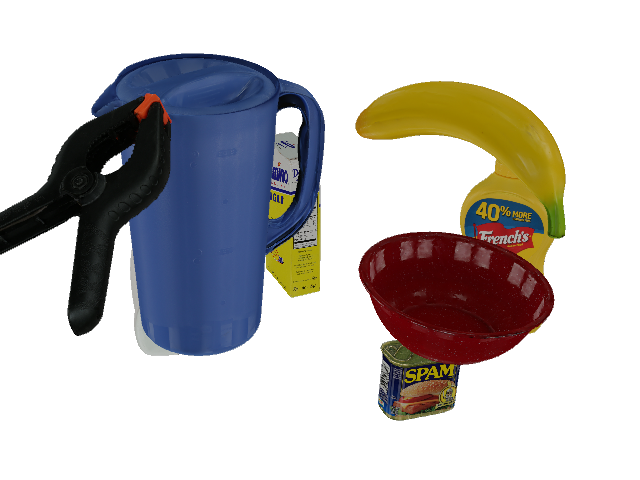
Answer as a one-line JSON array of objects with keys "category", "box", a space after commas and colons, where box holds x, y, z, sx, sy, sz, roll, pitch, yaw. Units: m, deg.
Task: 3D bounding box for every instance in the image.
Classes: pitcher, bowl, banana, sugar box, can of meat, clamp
[{"category": "pitcher", "box": [-0.092, -0.028, 0.907, 0.149, 0.243, 0.144, 18, 34, 24]}, {"category": "bowl", "box": [0.109, 0.055, 0.886, 0.162, 0.055, 0.162, 6, 29, -3]}, {"category": "banana", "box": [0.095, -0.071, 0.714, 0.037, 0.070, 0.198, 15, 14, -44]}, {"category": "sugar box", "box": [-0.035, -0.031, 1.270, 0.048, 0.176, 0.093, -12, 26, -20]}, {"category": "can of meat", "box": [0.123, 0.170, 1.323, 0.102, 0.084, 0.057, -6, 27, -21]}, {"category": "clamp", "box": [-0.162, -0.027, 0.695, 0.120, 0.171, 0.039, 18, -28, 15]}]

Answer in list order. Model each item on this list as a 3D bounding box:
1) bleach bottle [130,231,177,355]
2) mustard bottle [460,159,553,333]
[{"category": "bleach bottle", "box": [-0.158, 0.025, 1.107, 0.102, 0.068, 0.251, -5, 27, -17]}, {"category": "mustard bottle", "box": [0.187, -0.007, 1.072, 0.096, 0.192, 0.058, 12, 19, 21]}]
